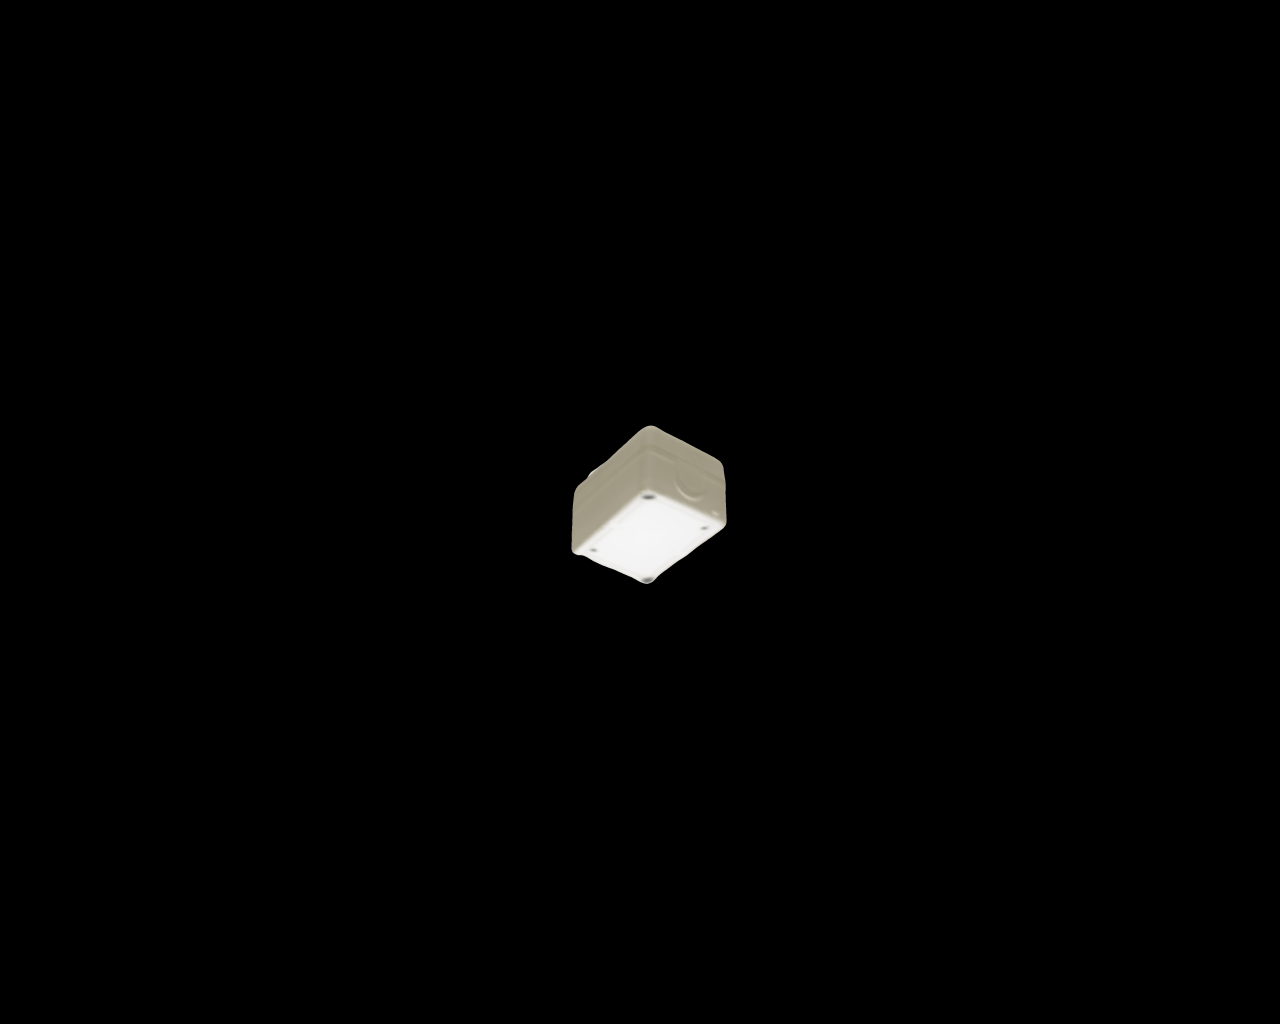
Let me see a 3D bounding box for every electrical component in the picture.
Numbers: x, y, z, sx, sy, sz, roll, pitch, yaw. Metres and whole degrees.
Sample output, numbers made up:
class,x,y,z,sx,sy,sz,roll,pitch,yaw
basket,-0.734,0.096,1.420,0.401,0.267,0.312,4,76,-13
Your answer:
class,x,y,z,sx,sy,sz,roll,pitch,yaw
electrical component,0.001,-0.003,0.650,0.062,0.061,0.096,25,-44,-28
